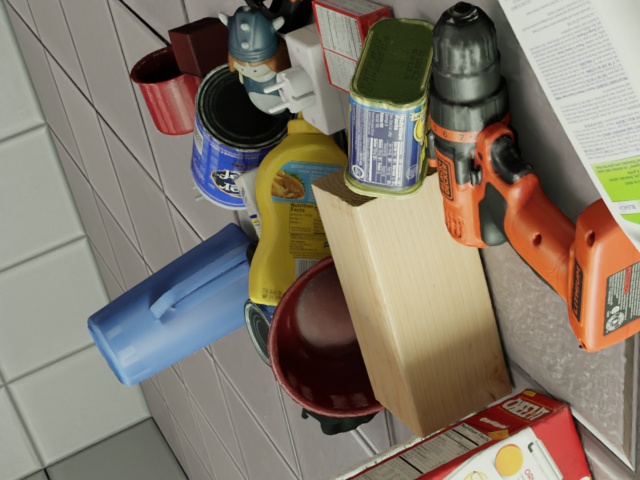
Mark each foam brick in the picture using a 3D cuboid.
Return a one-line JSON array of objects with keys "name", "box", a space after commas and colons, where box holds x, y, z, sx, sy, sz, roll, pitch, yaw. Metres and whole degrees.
[{"name": "foam brick", "box": [-0.128, -0.215, 1.183, 0.078, 0.053, 0.051, 27, 139, 62]}]

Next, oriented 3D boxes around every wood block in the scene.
[{"name": "wood block", "box": [0.075, 0.039, 0.858, 0.090, 0.090, 0.206, 33, 143, 62]}]

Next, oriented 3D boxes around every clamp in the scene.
[{"name": "clamp", "box": [-0.057, -0.231, 0.966, 0.120, 0.039, 0.172, 53, 161, -15]}]

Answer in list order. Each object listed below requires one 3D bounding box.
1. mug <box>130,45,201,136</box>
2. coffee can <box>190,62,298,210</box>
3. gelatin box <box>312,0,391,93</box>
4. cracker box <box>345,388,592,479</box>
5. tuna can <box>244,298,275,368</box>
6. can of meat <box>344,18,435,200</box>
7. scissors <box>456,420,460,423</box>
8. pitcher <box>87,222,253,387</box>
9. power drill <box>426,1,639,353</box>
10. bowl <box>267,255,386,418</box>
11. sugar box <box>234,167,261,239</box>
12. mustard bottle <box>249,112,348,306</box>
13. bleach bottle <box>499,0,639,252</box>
[{"name": "mug", "box": [-0.174, -0.189, 1.316, 0.117, 0.093, 0.081, -86, -17, -51]}, {"name": "coffee can", "box": [-0.081, -0.106, 1.104, 0.103, 0.102, 0.140, 61, 162, 16]}, {"name": "gelatin box", "box": [0.031, -0.151, 0.838, 0.089, 0.030, 0.073, 38, 146, 58]}, {"name": "cracker box", "box": [0.107, 0.233, 0.811, 0.164, 0.213, 0.072, 70, 164, -13]}, {"name": "tuna can", "box": [-0.051, 0.099, 1.175, 0.086, 0.033, 0.086, 49, 151, 39]}, {"name": "can of meat", "box": [0.052, -0.094, 0.746, 0.084, 0.057, 0.102, 89, -166, -47]}, {"name": "scissors", "box": [0.094, 0.128, 1.029, 0.202, 0.016, 0.096, -141, 33, -66]}, {"name": "pitcher", "box": [-0.181, 0.086, 1.415, 0.145, 0.242, 0.149, 37, 153, 52]}, {"name": "power drill", "box": [0.131, -0.036, 0.654, 0.188, 0.057, 0.184, 52, 162, 46]}, {"name": "bowl", "box": [0.027, 0.073, 0.941, 0.055, 0.162, 0.162, -127, 19, -64]}, {"name": "sugar box", "box": [-0.007, 0.001, 1.044, 0.176, 0.093, 0.048, 67, 166, -1]}, {"name": "mustard bottle", "box": [-0.013, -0.034, 0.987, 0.058, 0.096, 0.191, 179, 95, -70]}, {"name": "bleach bottle", "box": [0.162, -0.055, 0.528, 0.251, 0.068, 0.103, 65, 163, -6]}]
